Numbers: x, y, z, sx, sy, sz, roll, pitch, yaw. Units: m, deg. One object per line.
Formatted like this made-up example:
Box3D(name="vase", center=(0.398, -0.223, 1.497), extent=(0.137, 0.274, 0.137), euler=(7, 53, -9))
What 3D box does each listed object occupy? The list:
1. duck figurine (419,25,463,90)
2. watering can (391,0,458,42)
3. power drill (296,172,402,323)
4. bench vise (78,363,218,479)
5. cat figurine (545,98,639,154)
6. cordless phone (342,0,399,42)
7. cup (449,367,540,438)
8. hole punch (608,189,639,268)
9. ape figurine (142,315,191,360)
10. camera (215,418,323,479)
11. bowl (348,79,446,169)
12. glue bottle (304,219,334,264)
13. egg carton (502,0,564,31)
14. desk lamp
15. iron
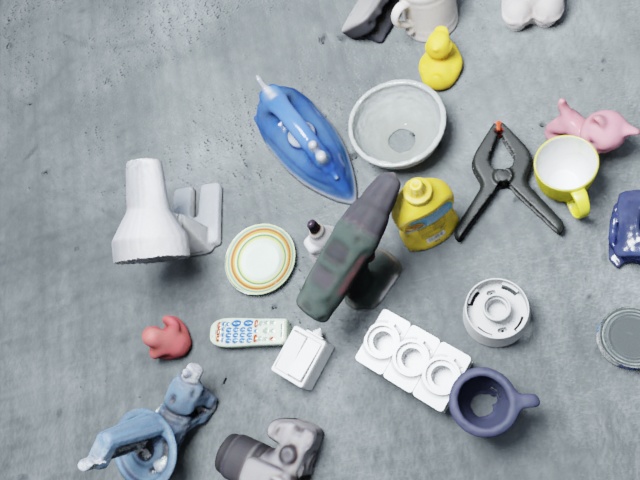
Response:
Box3D(name="duck figurine", center=(0.209, -0.324, 1.006), extent=(0.077, 0.086, 0.104), euler=(6, 74, 19))
Box3D(name="watering can", center=(0.187, -0.452, 0.997), extent=(0.100, 0.194, 0.173), euler=(19, 78, 22))
Box3D(name="power drill", center=(0.060, 0.027, 0.862), extent=(0.075, 0.209, 0.230), euler=(32, 83, 24))
Box3D(name="bench vise", center=(-0.264, 0.278, 0.866), extent=(0.121, 0.220, 0.207), euler=(8, 74, 19))
Box3D(name="cat figurine", center=(0.413, -0.173, 0.875), extent=(0.067, 0.118, 0.127), euler=(-44, 65, -1))
Box3D(name="cordless phone", center=(0.086, -0.466, 1.037), extent=(0.094, 0.185, 0.148), euler=(23, 80, 23))
Box3D(name="cup", center=(0.243, 0.228, 0.801), extent=(0.117, 0.095, 0.091), euler=(-7, 70, 14))
Box3D(name="hole punch", center=(0.470, -0.018, 0.820), extent=(0.101, 0.091, 0.109), euler=(7, 74, 19))
Box3D(name="ape figurine", center=(-0.268, 0.168, 0.975), extent=(0.076, 0.092, 0.078), euler=(35, 84, 24))
Box3D(name="camera", center=(-0.084, 0.329, 0.860), extent=(0.136, 0.101, 0.143), euler=(17, 77, 21))
Box3D(name="bowl", center=(0.136, -0.187, 0.986), extent=(0.167, 0.075, 0.167), euler=(-5, 70, 15))
Box3D(name="glue bottle", center=(0.008, 0.003, 0.905), extent=(0.078, 0.173, 0.037), euler=(-37, 65, 2))
Box3D(name="egg carton", center=(0.372, -0.443, 1.007), extent=(0.107, 0.069, 0.150), euler=(-3, 71, 16))
Box3D(name="desk lamp", center=(-0.261, -0.036, 0.976), extent=(0.117, 0.214, 0.203), euler=(-8, 70, 14))
Box3D(name="iron", center=(-0.027, -0.178, 0.995), extent=(0.118, 0.142, 0.257), euler=(-39, 65, 1))
